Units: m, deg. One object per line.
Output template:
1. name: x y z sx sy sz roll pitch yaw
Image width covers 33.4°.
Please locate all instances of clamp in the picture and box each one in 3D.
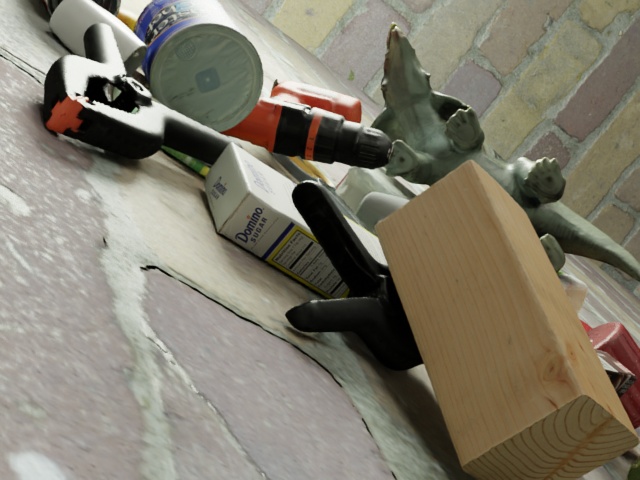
1. clamp: 0.033 0.048 0.746 0.171 0.039 0.120 42 42 -27
2. clamp: -0.136 -0.095 0.788 0.164 0.036 0.210 39 16 -5

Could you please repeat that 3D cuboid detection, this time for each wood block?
1. wood block: 0.120 0.058 0.722 0.090 0.091 0.206 37 26 -43

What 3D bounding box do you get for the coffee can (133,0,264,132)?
1. coffee can: -0.118 -0.171 1.008 0.102 0.103 0.140 33 12 -27

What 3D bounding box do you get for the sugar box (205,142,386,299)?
1. sugar box: -0.006 0.001 0.825 0.176 0.048 0.093 30 18 -26

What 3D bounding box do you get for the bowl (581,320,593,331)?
1. bowl: 0.322 0.141 1.285 0.162 0.055 0.162 37 11 -8

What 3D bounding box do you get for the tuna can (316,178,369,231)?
1. tuna can: 0.014 -0.011 0.929 0.086 0.034 0.086 48 8 -9

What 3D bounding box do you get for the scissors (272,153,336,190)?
1. scissors: -0.046 -0.108 1.211 0.096 0.016 0.202 30 14 -43

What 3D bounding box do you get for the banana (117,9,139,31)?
1. banana: -0.155 -0.199 1.128 0.197 0.037 0.070 21 -13 -42

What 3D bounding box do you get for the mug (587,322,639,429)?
1. mug: 0.262 0.137 1.004 0.081 0.117 0.093 57 -27 -2

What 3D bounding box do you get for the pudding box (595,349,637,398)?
1. pudding box: 0.199 0.129 0.850 0.039 0.090 0.113 43 13 31

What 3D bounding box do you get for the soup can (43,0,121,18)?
1. soup can: -0.234 -0.243 1.015 0.068 0.068 0.102 30 14 -37

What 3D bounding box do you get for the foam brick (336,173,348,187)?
1. foam brick: 0.064 -0.053 1.250 0.078 0.051 0.053 37 10 -10

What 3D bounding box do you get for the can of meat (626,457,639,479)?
1. can of meat: 0.330 0.231 0.948 0.083 0.057 0.102 19 22 -52

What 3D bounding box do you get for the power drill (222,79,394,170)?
1. power drill: -0.005 -0.122 1.119 0.184 0.057 0.187 16 14 6

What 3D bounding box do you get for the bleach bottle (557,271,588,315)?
1. bleach bottle: 0.178 0.021 1.233 0.251 0.068 0.102 32 19 32
